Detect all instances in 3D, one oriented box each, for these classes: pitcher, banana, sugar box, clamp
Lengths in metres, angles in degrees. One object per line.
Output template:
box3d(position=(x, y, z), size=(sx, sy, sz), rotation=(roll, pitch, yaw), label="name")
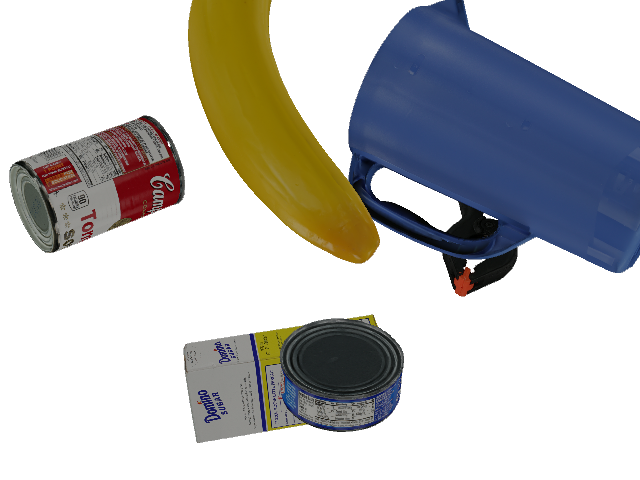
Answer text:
box3d(position=(0.147, -0.066, 0.830), size=(0.243, 0.149, 0.144), rotation=(30, 46, 17), label="pitcher")
box3d(position=(-0.023, -0.075, 0.484), size=(0.069, 0.198, 0.037), rotation=(-7, -30, -5), label="banana")
box3d(position=(-0.032, 0.125, 0.970), size=(0.176, 0.093, 0.048), rotation=(-6, 36, -5), label="sugar box")
box3d(position=(0.171, -0.013, 1.145), size=(0.120, 0.039, 0.171), rotation=(24, 48, 24), label="clamp")

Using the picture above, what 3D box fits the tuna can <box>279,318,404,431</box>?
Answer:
box3d(position=(0.014, 0.093, 0.740), size=(0.086, 0.034, 0.086), rotation=(1, 33, -1), label="tuna can")

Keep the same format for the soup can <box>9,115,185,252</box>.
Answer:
box3d(position=(-0.155, -0.040, 0.744), size=(0.102, 0.068, 0.069), rotation=(-25, 13, -30), label="soup can")
